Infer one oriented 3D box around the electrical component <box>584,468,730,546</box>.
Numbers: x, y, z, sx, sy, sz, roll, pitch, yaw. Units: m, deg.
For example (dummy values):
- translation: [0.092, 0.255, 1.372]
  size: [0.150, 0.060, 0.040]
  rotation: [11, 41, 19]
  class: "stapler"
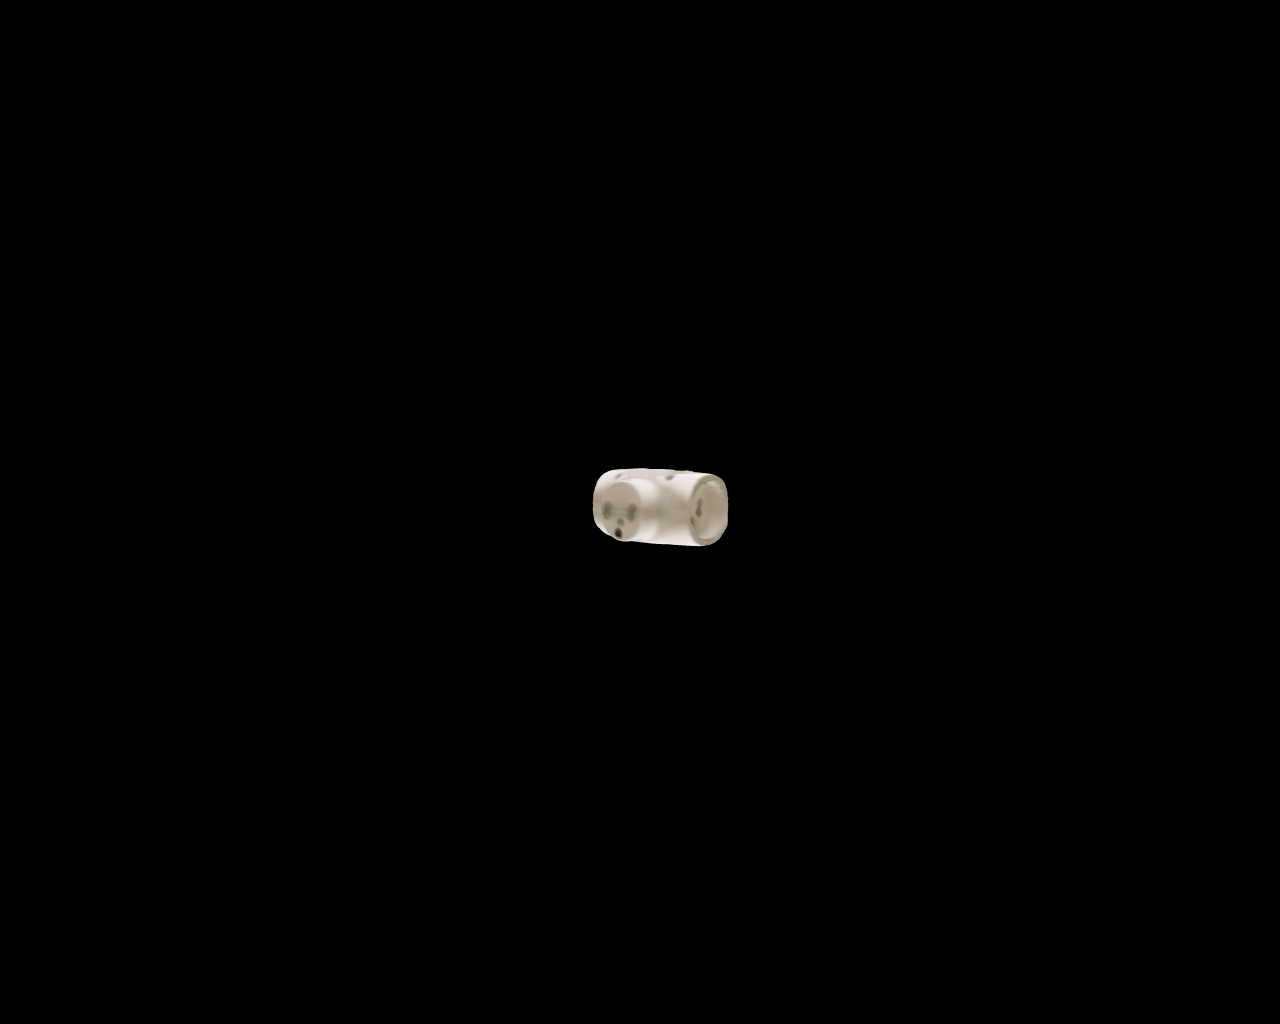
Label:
- translation: [0.001, -0.003, 0.650]
  size: [0.077, 0.044, 0.079]
  rotation: [5, 8, 40]
  class: "electrical component"
